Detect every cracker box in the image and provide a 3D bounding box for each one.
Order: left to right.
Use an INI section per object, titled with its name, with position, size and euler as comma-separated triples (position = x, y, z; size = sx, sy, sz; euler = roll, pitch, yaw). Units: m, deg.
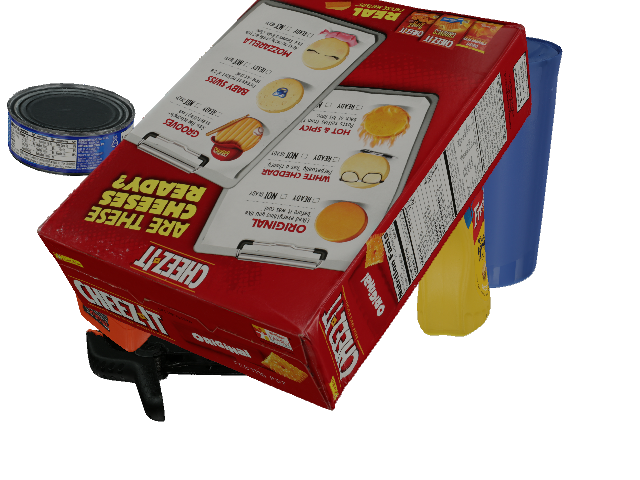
[cracker box]
position = -0.011, -0.036, 0.552
size = 0.164, 0.213, 0.072
euler = 18, -33, 31

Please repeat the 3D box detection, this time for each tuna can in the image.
[tuna can]
position = -0.172, -0.077, 0.737
size = 0.086, 0.034, 0.086
euler = 7, 28, -4

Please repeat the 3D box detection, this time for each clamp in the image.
[clamp]
position = -0.175, 0.129, 1.089
size = 0.210, 0.036, 0.164
euler = 10, 17, 32

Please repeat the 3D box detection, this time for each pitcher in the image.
[pitcher]
position = 0.173, -0.084, 1.083
size = 0.149, 0.243, 0.145
euler = -10, 25, -19

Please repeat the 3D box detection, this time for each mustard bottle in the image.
[mustard bottle]
position = 0.104, -0.027, 0.850
size = 0.058, 0.192, 0.096
euler = 2, 18, 19

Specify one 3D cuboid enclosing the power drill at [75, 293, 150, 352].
[power drill]
position = -0.103, 0.032, 0.924
size = 0.187, 0.057, 0.185
euler = -20, 29, -34
